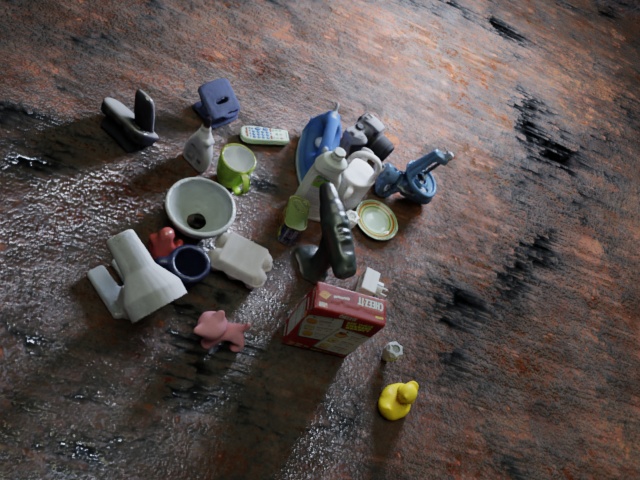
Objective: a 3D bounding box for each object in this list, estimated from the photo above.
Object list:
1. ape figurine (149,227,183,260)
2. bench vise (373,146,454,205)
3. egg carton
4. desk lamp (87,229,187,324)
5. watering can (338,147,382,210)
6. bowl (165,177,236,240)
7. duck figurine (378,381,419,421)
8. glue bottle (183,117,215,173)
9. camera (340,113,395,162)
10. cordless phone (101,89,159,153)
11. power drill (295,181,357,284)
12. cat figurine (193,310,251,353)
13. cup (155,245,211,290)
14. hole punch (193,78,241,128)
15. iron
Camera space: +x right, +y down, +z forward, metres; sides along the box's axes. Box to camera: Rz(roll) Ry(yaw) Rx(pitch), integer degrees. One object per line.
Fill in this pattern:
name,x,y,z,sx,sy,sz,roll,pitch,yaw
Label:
ape figurine,-0.347,0.004,1.288,0.078,0.092,0.076,30,52,-5
bench vise,0.264,-0.183,1.613,0.208,0.219,0.121,-1,61,-26
egg carton,-0.188,0.049,1.350,0.150,0.069,0.107,27,53,-8
desk lamp,-0.373,0.085,1.149,0.118,0.213,0.203,-31,76,-36
watering can,0.098,-0.179,1.548,0.101,0.194,0.173,10,56,-19
bowl,-0.290,-0.064,1.369,0.168,0.074,0.167,12,56,-18
duck figurine,0.187,0.365,1.320,0.105,0.086,0.077,-34,79,-37
glue bottle,-0.292,-0.244,1.418,0.078,0.173,0.037,46,53,8
camera,0.151,-0.298,1.707,0.137,0.100,0.143,44,52,5
cordless phone,-0.453,-0.316,1.379,0.147,0.185,0.094,40,52,2
power drill,0.013,0.005,1.384,0.076,0.208,0.229,-7,63,-28
cat figurine,-0.210,0.187,1.223,0.128,0.117,0.067,7,58,-21
cup,-0.308,0.069,1.265,0.118,0.095,0.091,6,58,-22
hole punch,-0.274,-0.374,1.559,0.109,0.091,0.101,-33,78,-36
iron,0.007,-0.258,1.588,0.119,0.141,0.258,20,54,-12
